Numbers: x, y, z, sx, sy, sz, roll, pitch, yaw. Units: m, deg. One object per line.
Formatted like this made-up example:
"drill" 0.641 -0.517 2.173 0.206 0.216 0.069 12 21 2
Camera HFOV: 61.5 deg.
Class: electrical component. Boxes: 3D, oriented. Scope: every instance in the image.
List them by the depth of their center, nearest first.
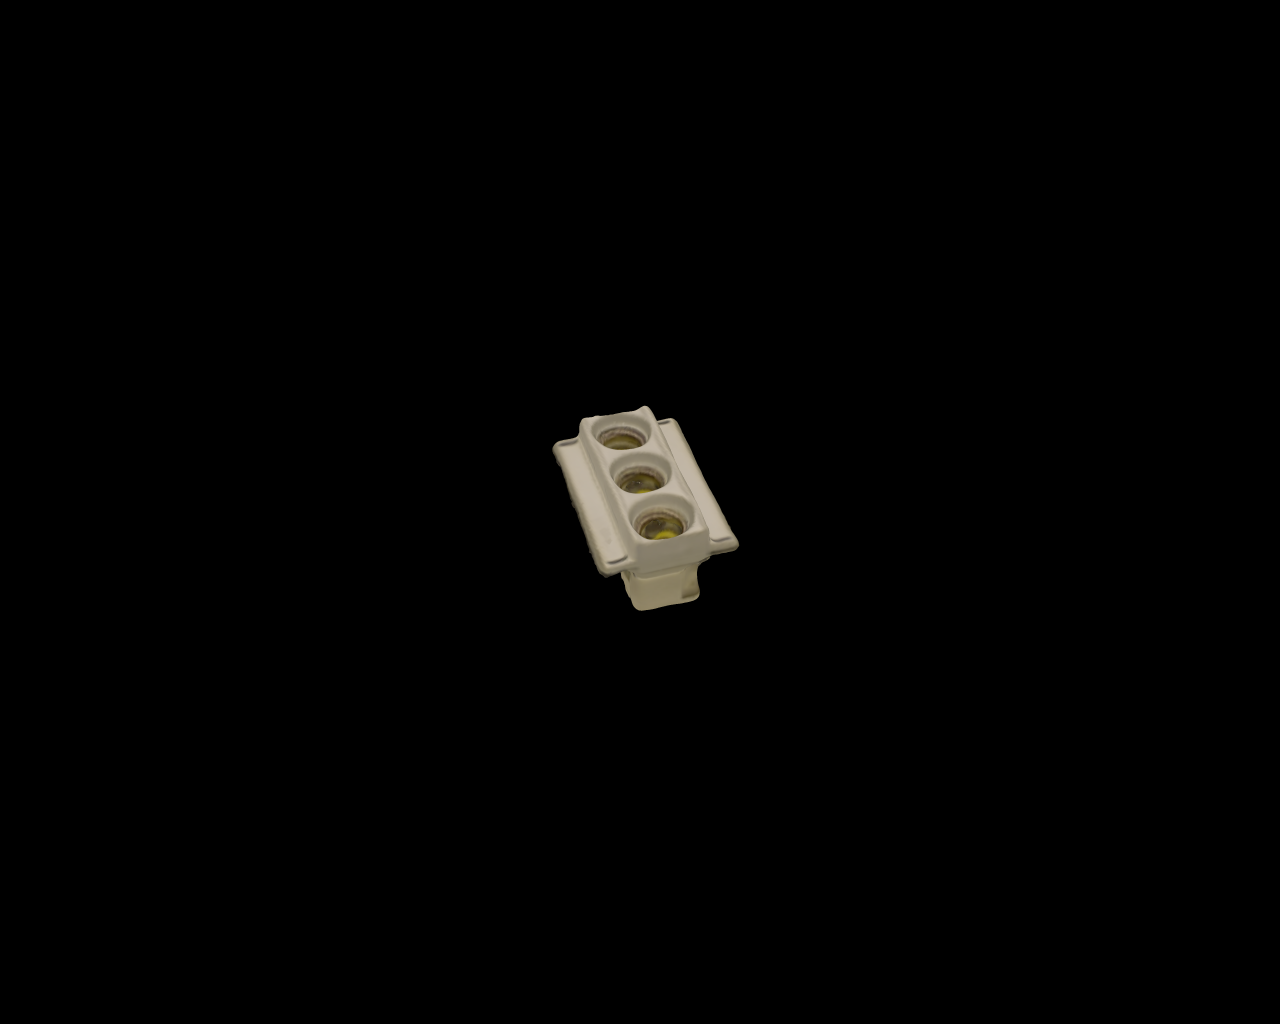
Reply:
"electrical component" 0.001 -0.003 0.650 0.079 0.063 0.121 -11 43 -12
